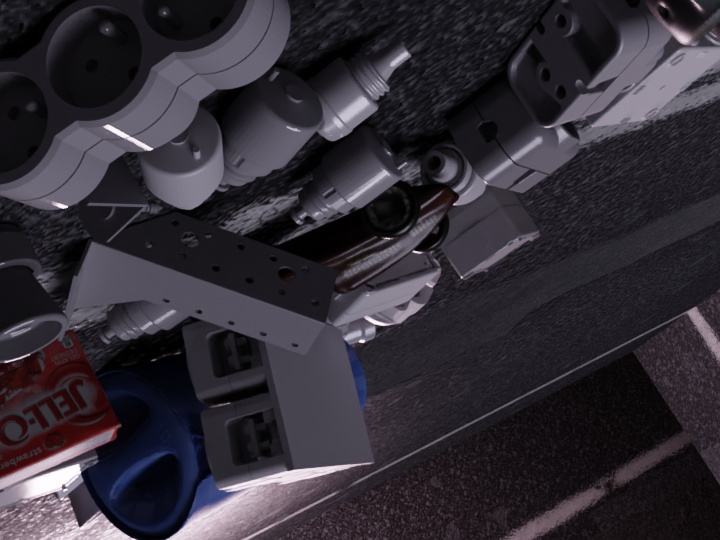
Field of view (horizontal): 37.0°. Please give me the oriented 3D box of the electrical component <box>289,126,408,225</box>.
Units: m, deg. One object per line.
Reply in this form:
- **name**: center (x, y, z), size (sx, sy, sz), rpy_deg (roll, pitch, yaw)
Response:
- **electrical component**: center (-0.010, -0.054, 0.659), size (0.078, 0.040, 0.040), rpy_deg (-35, 164, 20)

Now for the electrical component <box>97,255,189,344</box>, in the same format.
- **electrical component**: center (-0.130, 0.021, 0.674), size (0.078, 0.040, 0.040), rpy_deg (-33, 165, 10)

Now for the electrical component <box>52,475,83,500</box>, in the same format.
- **electrical component**: center (-0.239, 0.162, 0.923), size (0.065, 0.044, 0.044), rpy_deg (-29, 166, -26)

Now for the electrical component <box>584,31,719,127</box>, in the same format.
- **electrical component**: center (0.198, -0.144, 0.748), size (0.100, 0.048, 0.100), rpy_deg (-14, 158, -47)

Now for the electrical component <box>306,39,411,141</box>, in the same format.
- **electrical component**: center (-0.001, -0.096, 0.555), size (0.061, 0.035, 0.035), rpy_deg (-37, 164, 11)

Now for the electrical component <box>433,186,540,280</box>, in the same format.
- **electrical component**: center (0.106, -0.037, 0.910), size (0.062, 0.061, 0.096), rpy_deg (-36, 172, 20)

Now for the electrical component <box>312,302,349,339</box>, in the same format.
- **electrical component**: center (-0.026, 0.032, 0.904), size (0.048, 0.048, 0.062), rpy_deg (-22, 156, -29)

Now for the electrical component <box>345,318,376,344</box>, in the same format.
- **electrical component**: center (-0.014, 0.052, 1.001), size (0.046, 0.040, 0.040), rpy_deg (-19, 162, -20)

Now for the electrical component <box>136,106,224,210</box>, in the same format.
- **electrical component**: center (-0.087, -0.050, 0.526), size (0.040, 0.040, 0.078), rpy_deg (-27, 164, -14)

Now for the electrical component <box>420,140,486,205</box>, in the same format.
- **electrical component**: center (0.062, -0.069, 0.744), size (0.043, 0.043, 0.062), rpy_deg (-35, 163, 17)

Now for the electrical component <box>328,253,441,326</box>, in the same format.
- **electrical component**: center (0.000, 0.000, 0.813), size (0.096, 0.061, 0.061), rpy_deg (-17, 160, -41)

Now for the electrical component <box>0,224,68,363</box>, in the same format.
- **electrical component**: center (-0.175, 0.011, 0.529), size (0.045, 0.055, 0.045), rpy_deg (-28, 165, -8)

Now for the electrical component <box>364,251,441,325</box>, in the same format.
- **electrical component**: center (0.028, 0.012, 0.901), size (0.057, 0.058, 0.078), rpy_deg (-47, -167, 54)

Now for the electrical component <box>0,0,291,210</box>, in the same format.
- **electrical component**: center (-0.088, -0.073, 0.429), size (0.138, 0.052, 0.074), rpy_deg (-33, 165, 9)

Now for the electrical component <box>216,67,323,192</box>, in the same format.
- **electrical component**: center (-0.052, -0.067, 0.540), size (0.040, 0.040, 0.078), rpy_deg (-13, 157, -48)

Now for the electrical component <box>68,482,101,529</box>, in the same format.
- **electrical component**: center (-0.224, 0.188, 0.989), size (0.099, 0.064, 0.099), rpy_deg (-28, 165, -8)

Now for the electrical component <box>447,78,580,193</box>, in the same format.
- **electrical component**: center (0.109, -0.093, 0.735), size (0.059, 0.053, 0.095), rpy_deg (-36, 164, 22)

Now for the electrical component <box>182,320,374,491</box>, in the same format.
- **electrical component**: center (-0.055, 0.091, 0.741), size (0.060, 0.105, 0.186), rpy_deg (-17, 167, 13)

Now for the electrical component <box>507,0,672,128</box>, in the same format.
- **electrical component**: center (0.143, -0.136, 0.660), size (0.059, 0.053, 0.095), rpy_deg (-21, 162, -33)

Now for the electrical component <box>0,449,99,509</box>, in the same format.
- **electrical component**: center (-0.240, 0.130, 0.778), size (0.096, 0.061, 0.062), rpy_deg (-12, 159, -47)
